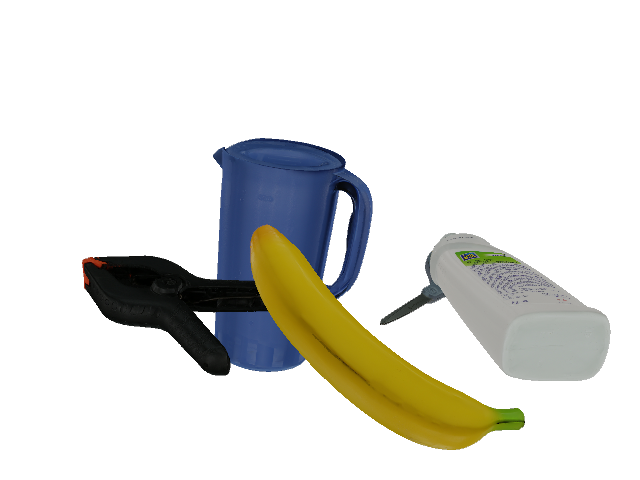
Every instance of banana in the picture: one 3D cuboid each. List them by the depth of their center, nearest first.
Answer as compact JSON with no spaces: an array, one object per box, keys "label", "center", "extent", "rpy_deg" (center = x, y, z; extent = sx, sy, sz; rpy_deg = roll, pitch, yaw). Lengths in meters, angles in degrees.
[{"label":"banana","center":[0.021,0.060,0.608],"extent":[0.198,0.037,0.069],"rpy_deg":[38,23,17]}]

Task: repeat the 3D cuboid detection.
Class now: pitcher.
[{"label":"pitcher","center":[-0.043,0.018,1.164],"extent":[0.144,0.243,0.149],"rpy_deg":[0,19,-22]}]

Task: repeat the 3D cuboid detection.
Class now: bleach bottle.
[{"label":"bleach bottle","center":[0.173,0.048,1.016],"extent":[0.102,0.068,0.251],"rpy_deg":[2,20,-14]}]

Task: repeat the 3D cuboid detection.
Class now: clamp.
[{"label":"clamp","center":[-0.108,0.045,0.849],"extent":[0.172,0.039,0.120],"rpy_deg":[24,29,26]}]

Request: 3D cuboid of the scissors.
[{"label":"scissors","center":[0.121,0.050,1.247],"extent":[0.201,0.016,0.096],"rpy_deg":[-11,40,-35]}]
